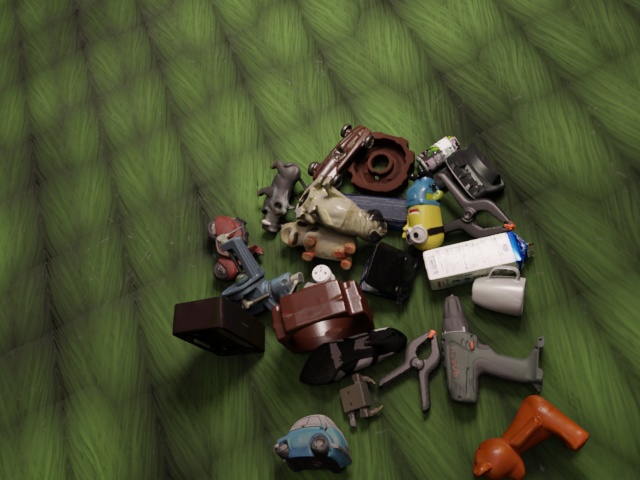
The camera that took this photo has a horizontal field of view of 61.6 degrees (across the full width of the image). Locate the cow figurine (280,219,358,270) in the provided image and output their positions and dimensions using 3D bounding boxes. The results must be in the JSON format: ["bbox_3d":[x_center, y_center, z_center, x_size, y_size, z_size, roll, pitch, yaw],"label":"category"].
[{"bbox_3d":[-0.003,-0.004,1.313,0.195,0.085,0.127,12,30,8],"label":"cow figurine"}]

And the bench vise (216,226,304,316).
[{"bbox_3d":[-0.159,0.083,1.273,0.224,0.129,0.240,-25,98,36],"label":"bench vise"}]

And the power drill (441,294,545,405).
[{"bbox_3d":[0.355,0.227,1.114,0.207,0.086,0.232,4,68,14],"label":"power drill"}]

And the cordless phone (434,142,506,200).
[{"bbox_3d":[0.332,-0.131,1.292,0.184,0.088,0.147,-35,63,13],"label":"cordless phone"}]

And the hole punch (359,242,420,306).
[{"bbox_3d":[0.156,0.078,1.247,0.116,0.092,0.142,23,70,-7],"label":"hole punch"}]

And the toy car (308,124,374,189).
[{"bbox_3d":[0.054,-0.215,1.346,0.089,0.053,0.202,33,76,27],"label":"toy car"}]

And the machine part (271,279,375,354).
[{"bbox_3d":[0.008,0.169,1.175,0.202,0.200,0.087,-18,61,9],"label":"machine part"}]

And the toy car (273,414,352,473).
[{"bbox_3d":[-0.011,0.424,1.134,0.162,0.109,0.103,-12,40,24],"label":"toy car"}]

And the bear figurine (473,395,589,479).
[{"bbox_3d":[0.385,0.394,1.009,0.132,0.120,0.196,38,84,23],"label":"bear figurine"}]

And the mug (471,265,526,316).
[{"bbox_3d":[0.381,0.106,1.147,0.107,0.109,0.081,4,31,23],"label":"mug"}]

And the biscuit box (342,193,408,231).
[{"bbox_3d":[0.134,-0.068,1.322,0.203,0.059,0.063,8,69,20],"label":"biscuit box"}]

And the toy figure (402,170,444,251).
[{"bbox_3d":[0.241,-0.065,1.225,0.089,0.082,0.180,4,78,-6],"label":"toy figure"}]

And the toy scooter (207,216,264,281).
[{"bbox_3d":[-0.215,0.011,1.386,0.135,0.075,0.184,-17,66,10],"label":"toy scooter"}]

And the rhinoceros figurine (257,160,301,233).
[{"bbox_3d":[-0.102,-0.112,1.389,0.112,0.073,0.190,30,102,44],"label":"rhinoceros figurine"}]

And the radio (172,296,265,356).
[{"bbox_3d":[-0.225,0.202,1.217,0.131,0.229,0.073,-10,62,16],"label":"radio"}]

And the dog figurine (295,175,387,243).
[{"bbox_3d":[0.050,-0.053,1.273,0.121,0.190,0.172,-58,20,-2],"label":"dog figurine"}]

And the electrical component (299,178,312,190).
[{"bbox_3d":[-0.008,-0.117,1.381,0.048,0.074,0.119,-30,59,2],"label":"electrical component"}]

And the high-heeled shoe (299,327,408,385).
[{"bbox_3d":[0.075,0.261,1.207,0.249,0.145,0.086,-32,66,33],"label":"high-heeled shoe"}]

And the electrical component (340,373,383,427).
[{"bbox_3d":[0.088,0.343,1.165,0.078,0.045,0.102,-38,55,31],"label":"electrical component"}]

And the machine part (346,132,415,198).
[{"bbox_3d":[0.156,-0.189,1.372,0.179,0.056,0.179,-6,67,14],"label":"machine part"}]
